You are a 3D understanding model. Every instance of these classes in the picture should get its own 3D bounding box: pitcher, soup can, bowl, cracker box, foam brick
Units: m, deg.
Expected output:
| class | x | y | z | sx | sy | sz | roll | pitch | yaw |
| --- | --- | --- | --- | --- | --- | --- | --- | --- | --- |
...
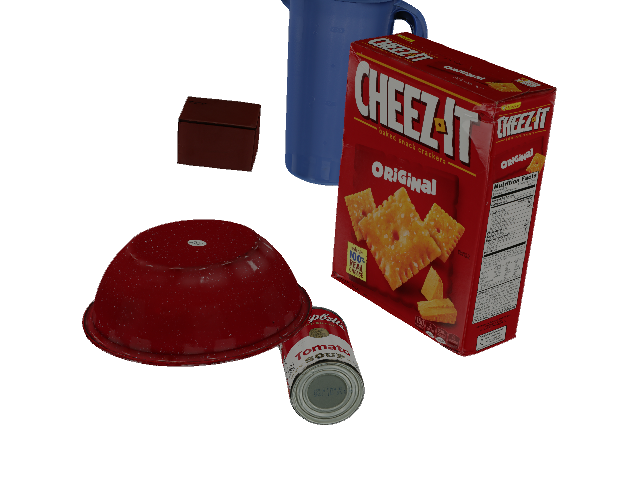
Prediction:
| class | x | y | z | sx | sy | sz | roll | pitch | yaw |
| --- | --- | --- | --- | --- | --- | --- | --- | --- | --- |
| pitcher | 0.029 | -0.194 | 1.312 | 0.144 | 0.243 | 0.149 | -9 | 29 | -27 |
| soup can | -0.001 | 0.114 | 0.974 | 0.068 | 0.068 | 0.102 | 0 | 24 | -8 |
| bowl | -0.086 | 0.026 | 0.743 | 0.162 | 0.055 | 0.162 | -1 | 22 | 0 |
| cracker box | 0.088 | -0.038 | 0.846 | 0.071 | 0.214 | 0.164 | -17 | 34 | -35 |
| foam brick | -0.101 | -0.107 | 1.068 | 0.078 | 0.051 | 0.053 | 7 | 34 | 2 |
